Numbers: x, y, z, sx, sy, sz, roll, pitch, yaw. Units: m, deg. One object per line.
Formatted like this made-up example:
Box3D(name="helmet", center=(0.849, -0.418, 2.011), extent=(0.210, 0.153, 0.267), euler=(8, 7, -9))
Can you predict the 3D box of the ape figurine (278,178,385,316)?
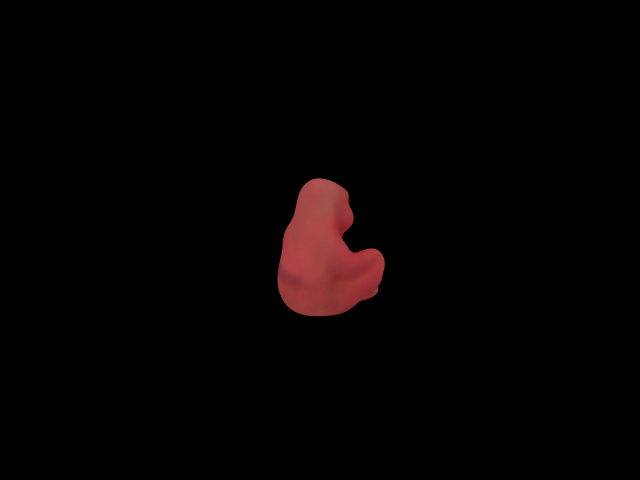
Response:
Box3D(name="ape figurine", center=(0.004, 0.001, 0.400), extent=(0.076, 0.092, 0.077), euler=(-18, 32, -31))
